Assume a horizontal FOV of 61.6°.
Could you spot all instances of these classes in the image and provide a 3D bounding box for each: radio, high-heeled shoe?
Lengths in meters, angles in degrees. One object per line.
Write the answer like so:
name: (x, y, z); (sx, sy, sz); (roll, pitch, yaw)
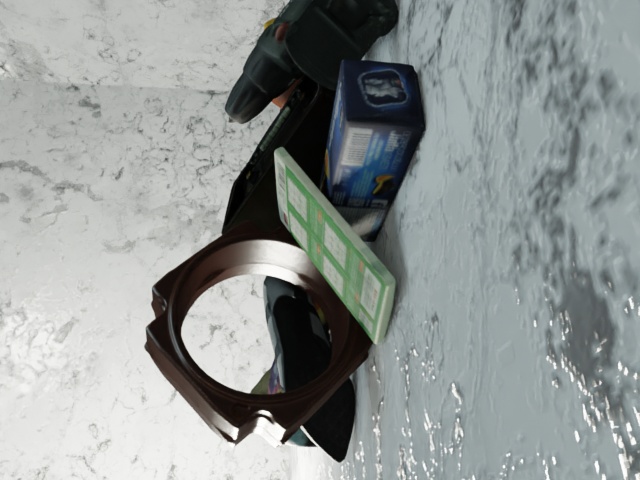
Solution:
radio: (-0.034, -0.102, 0.664); (0.229, 0.073, 0.131); (-49, 25, 29)
high-heeled shoe: (-0.022, 0.154, 0.707); (0.145, 0.086, 0.248); (167, 91, -77)

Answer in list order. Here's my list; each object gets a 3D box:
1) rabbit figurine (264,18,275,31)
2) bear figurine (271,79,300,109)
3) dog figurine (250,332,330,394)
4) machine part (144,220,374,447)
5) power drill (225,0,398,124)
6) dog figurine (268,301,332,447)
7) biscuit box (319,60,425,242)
rabbit figurine: (-0.012, -0.294, 0.931); (0.173, 0.122, 0.162); (72, 179, -47)
bear figurine: (0.003, -0.266, 0.739); (0.132, 0.120, 0.195); (3, -59, -55)
dog figurine: (-0.064, 0.226, 0.938); (0.121, 0.172, 0.190); (174, 91, -74)
machine part: (-0.061, 0.090, 0.561); (0.201, 0.201, 0.087); (43, 148, 14)
power drill: (-0.013, -0.202, 0.557); (0.232, 0.086, 0.207); (-51, 18, 5)
dog figurine: (-0.018, 0.167, 0.786); (0.191, 0.108, 0.219); (173, 101, -86)
biscuit box: (0.036, -0.066, 0.475); (0.202, 0.059, 0.063); (103, 167, -64)
